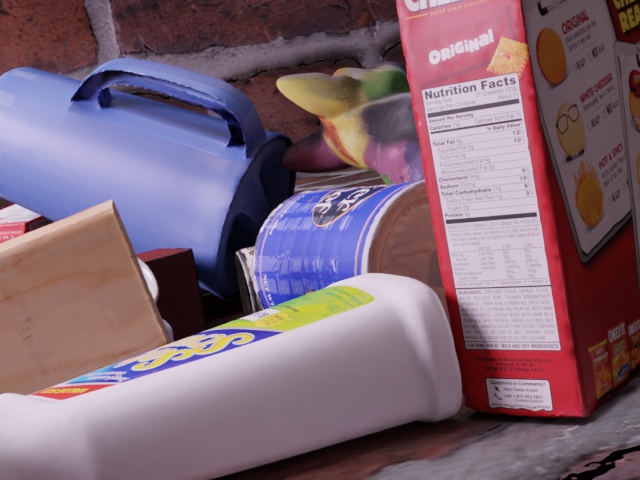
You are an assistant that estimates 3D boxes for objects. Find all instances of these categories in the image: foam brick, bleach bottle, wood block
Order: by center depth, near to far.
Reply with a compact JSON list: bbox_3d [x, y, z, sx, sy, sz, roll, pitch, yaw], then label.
[{"bbox_3d":[-0.070,0.079,0.474,0.250,0.068,0.103,-16,8,-19],"label":"bleach bottle"},{"bbox_3d":[-0.191,0.059,0.574,0.206,0.090,0.091,-22,8,-8],"label":"wood block"},{"bbox_3d":[-0.116,0.049,0.747,0.051,0.078,0.053,-15,9,-39],"label":"foam brick"}]

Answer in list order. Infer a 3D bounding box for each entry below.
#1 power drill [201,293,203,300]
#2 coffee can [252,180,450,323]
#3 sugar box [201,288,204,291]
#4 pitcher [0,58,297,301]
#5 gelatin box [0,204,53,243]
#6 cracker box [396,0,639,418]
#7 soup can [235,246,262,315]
[{"bbox_3d":[-0.205,0.056,0.942,0.187,0.057,0.185,-11,9,-18],"label":"power drill"},{"bbox_3d":[0.035,0.017,0.647,0.102,0.103,0.141,-15,7,-29],"label":"coffee can"},{"bbox_3d":[-0.150,0.033,1.099,0.176,0.048,0.093,-7,6,1],"label":"sugar box"},{"bbox_3d":[-0.148,-0.061,0.834,0.243,0.149,0.145,20,-1,16],"label":"pitcher"},{"bbox_3d":[-0.250,-0.011,0.916,0.073,0.030,0.089,-3,16,26],"label":"gelatin box"},{"bbox_3d":[0.117,-0.041,0.515,0.072,0.214,0.163,-5,9,40],"label":"cracker box"},{"bbox_3d":[-0.005,0.029,0.768,0.102,0.068,0.068,-12,6,-11],"label":"soup can"}]
